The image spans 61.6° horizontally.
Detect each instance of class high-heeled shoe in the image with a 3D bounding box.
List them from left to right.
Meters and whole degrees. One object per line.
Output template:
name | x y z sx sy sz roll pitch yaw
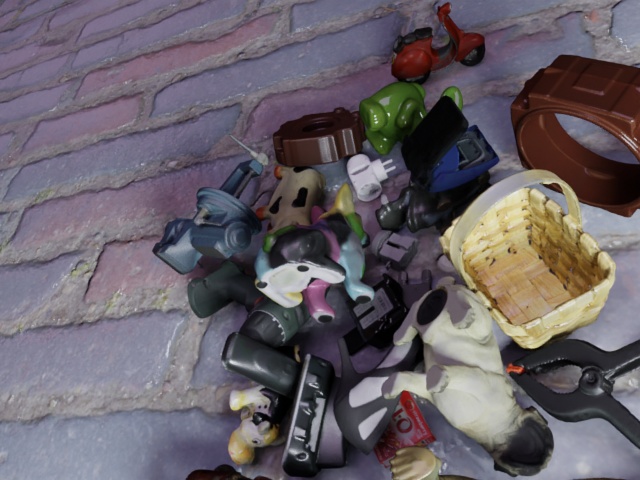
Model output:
high-heeled shoe | 0.130 0.161 0.661 0.249 0.086 0.145 -13 58 -11

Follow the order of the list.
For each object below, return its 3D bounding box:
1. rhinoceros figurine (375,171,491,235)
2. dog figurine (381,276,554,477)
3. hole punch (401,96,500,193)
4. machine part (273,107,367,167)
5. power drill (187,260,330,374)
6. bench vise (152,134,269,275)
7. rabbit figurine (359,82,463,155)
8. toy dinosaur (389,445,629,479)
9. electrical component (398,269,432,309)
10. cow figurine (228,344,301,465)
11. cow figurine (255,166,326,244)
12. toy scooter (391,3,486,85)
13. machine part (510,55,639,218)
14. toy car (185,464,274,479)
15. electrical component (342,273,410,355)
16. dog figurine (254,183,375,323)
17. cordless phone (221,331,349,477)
rhinoceros figurine | 0.177 -0.069 0.838 0.190 0.073 0.112 -30 48 3
dog figurine | 0.186 0.151 0.606 0.121 0.190 0.172 -20 40 63
hole punch | 0.189 -0.131 0.795 0.115 0.092 0.142 -47 32 27
machine part | -0.001 -0.191 0.991 0.179 0.056 0.179 -10 28 5
power drill | -0.111 0.098 0.810 0.207 0.085 0.232 4 30 44
bench vise | -0.169 -0.051 0.909 0.224 0.128 0.240 -7 48 55
rabbit figurine | 0.175 -0.187 0.923 0.159 0.121 0.170 -32 59 -12
toy dinosaur | 0.114 0.278 0.515 0.472 0.198 0.105 -17 48 15
electrical component | 0.134 0.086 0.775 0.063 0.021 0.094 -6 53 23
cow figurine | -0.071 0.224 0.746 0.098 0.068 0.167 -8 51 17
cow figurine | -0.042 -0.044 0.929 0.127 0.085 0.195 -2 53 33
toy scooter | 0.212 -0.370 1.012 0.184 0.135 0.075 -13 52 20
machine part | 0.360 -0.130 0.703 0.201 0.201 0.087 32 78 40
toy car | -0.082 0.315 0.660 0.202 0.089 0.053 -3 84 28
electrical component | 0.071 0.111 0.752 0.119 0.047 0.075 -35 50 16
dog figurine | -0.002 -0.002 0.769 0.108 0.191 0.219 -39 34 32
cordless phone | -0.050 0.201 0.667 0.089 0.184 0.146 -26 40 47
